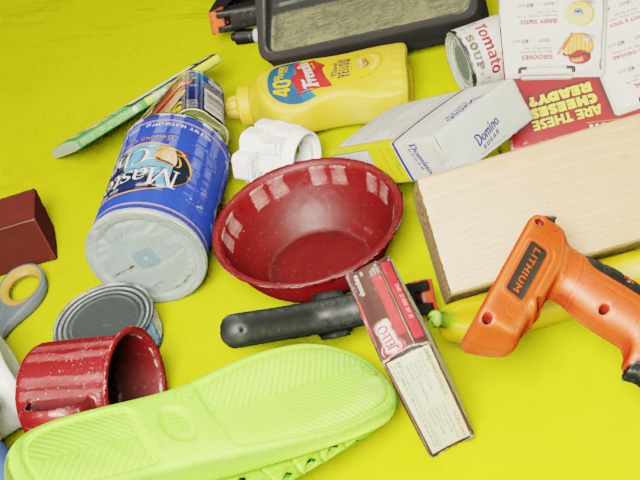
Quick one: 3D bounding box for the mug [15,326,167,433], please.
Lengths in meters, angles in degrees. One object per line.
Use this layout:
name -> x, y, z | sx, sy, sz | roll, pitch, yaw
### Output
mug -> -0.174, 0.116, 0.780 | 0.082, 0.093, 0.117 | -7, 9, 19

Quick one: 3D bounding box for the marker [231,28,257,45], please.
marker -> -0.043, -0.232, 1.197 | 0.121, 0.020, 0.020 | -1, 42, 18

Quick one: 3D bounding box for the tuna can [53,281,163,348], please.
tuna can -> -0.173, 0.076, 0.877 | 0.086, 0.034, 0.086 | -10, 40, 8

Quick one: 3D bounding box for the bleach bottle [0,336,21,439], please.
bleach bottle -> -0.341, 0.163, 0.807 | 0.250, 0.068, 0.103 | -34, 47, -10

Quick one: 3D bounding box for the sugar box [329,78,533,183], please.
sugar box -> 0.090, -0.087, 0.910 | 0.093, 0.048, 0.176 | -37, 18, -21

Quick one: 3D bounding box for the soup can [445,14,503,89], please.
soup can -> 0.180, -0.187, 1.030 | 0.102, 0.068, 0.068 | -21, 40, -6

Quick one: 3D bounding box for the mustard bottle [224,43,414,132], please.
mustard bottle -> -0.005, -0.144, 1.053 | 0.192, 0.058, 0.096 | -8, 41, 11

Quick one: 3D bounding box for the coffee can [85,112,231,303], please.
coffee can -> -0.138, -0.030, 0.933 | 0.103, 0.103, 0.140 | -6, 41, 12

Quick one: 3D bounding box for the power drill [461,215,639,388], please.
power drill -> 0.190, 0.080, 0.686 | 0.188, 0.057, 0.184 | 28, 58, 8

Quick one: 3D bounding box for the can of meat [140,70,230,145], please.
can of meat -> -0.135, -0.105, 1.030 | 0.102, 0.057, 0.084 | -42, 30, 24

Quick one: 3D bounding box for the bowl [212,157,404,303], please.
bowl -> -0.006, 0.001, 0.889 | 0.162, 0.055, 0.162 | -10, 40, 8

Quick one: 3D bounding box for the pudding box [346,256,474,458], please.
pudding box -> 0.061, 0.080, 0.730 | 0.039, 0.113, 0.090 | -26, 40, 5

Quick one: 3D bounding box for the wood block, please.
wood block -> 0.182, -0.026, 0.804 | 0.206, 0.090, 0.091 | -17, 81, 1

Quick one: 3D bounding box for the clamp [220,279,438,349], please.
clamp -> 0.001, 0.059, 0.816 | 0.171, 0.039, 0.120 | -7, 0, -14

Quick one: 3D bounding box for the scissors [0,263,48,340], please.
scissors -> -0.265, 0.084, 0.913 | 0.096, 0.016, 0.202 | -24, 44, -14

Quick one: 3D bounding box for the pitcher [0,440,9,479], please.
pitcher -> -0.221, 0.213, 0.672 | 0.243, 0.149, 0.144 | 29, 24, 37

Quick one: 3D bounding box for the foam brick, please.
foam brick -> -0.291, -0.005, 0.995 | 0.078, 0.053, 0.051 | -17, 39, -1

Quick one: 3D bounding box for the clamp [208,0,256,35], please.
clamp -> -0.055, -0.294, 1.248 | 0.209, 0.036, 0.165 | -30, 39, -28

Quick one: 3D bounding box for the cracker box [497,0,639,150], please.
cracker box -> 0.241, -0.166, 0.930 | 0.164, 0.072, 0.213 | -7, 66, 13

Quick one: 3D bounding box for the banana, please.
banana -> 0.167, 0.044, 0.778 | 0.197, 0.037, 0.070 | -15, -3, -9
